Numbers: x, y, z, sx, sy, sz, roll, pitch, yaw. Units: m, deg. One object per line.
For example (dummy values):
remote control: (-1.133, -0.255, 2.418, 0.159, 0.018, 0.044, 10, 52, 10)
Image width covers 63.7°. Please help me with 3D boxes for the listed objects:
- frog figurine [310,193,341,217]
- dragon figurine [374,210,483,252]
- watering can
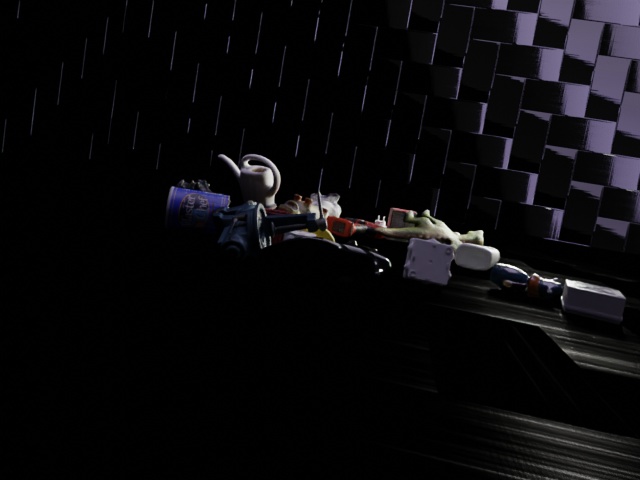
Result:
frog figurine: (0.006, -0.098, 1.946, 0.137, 0.120, 0.163, 18, 43, -2)
dragon figurine: (0.388, -0.002, 1.669, 0.412, 0.120, 0.245, -8, 26, -41)
watering can: (-0.275, -0.229, 2.019, 0.349, 0.221, 0.105, 15, 25, 41)
